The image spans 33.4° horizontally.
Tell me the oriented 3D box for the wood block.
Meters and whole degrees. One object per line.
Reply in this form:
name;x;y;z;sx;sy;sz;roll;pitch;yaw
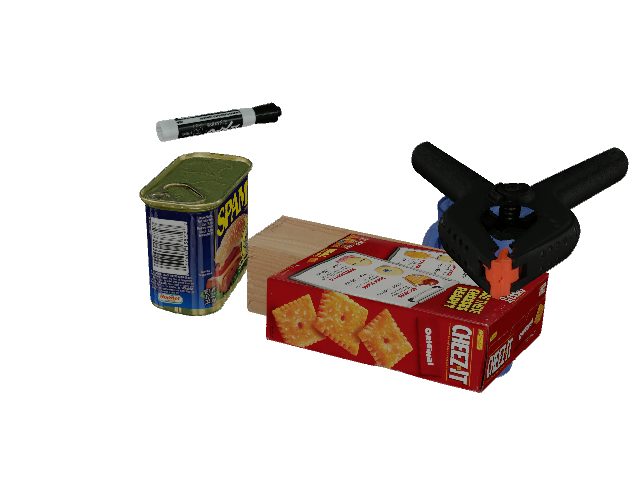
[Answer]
wood block;0.030;0.046;1.175;0.206;0.091;0.090;13;26;23

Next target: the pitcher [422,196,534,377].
pitcher;0.208;0.064;1.442;0.149;0.243;0.145;5;21;6

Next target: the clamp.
clamp;0.126;-0.024;0.760;0.165;0.036;0.209;5;29;19

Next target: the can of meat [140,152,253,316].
can of meat;-0.085;-0.006;0.749;0.057;0.084;0.102;7;24;12

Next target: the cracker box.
cracker box;0.081;0.062;0.986;0.214;0.072;0.163;12;20;27

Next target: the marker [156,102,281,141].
marker;-0.092;-0.111;0.991;0.121;0.020;0.020;-13;5;-24
